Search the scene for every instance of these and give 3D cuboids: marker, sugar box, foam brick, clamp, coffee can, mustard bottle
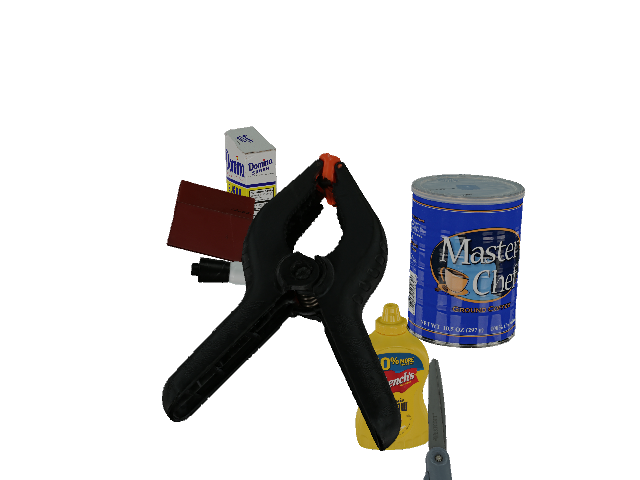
[{"bbox_3d":[-0.036,0.026,0.795,0.121,0.020,0.020,5,-1,-5],"label":"marker"},{"bbox_3d":[-0.085,-0.042,1.307,0.048,0.176,0.093,-11,26,-17],"label":"sugar box"},{"bbox_3d":[-0.108,-0.018,1.055,0.078,0.051,0.053,15,26,-8],"label":"foam brick"},{"bbox_3d":[0.001,0.032,0.562,0.120,0.171,0.039,16,-27,10],"label":"clamp"},{"bbox_3d":[0.133,0.017,0.991,0.103,0.140,0.103,1,15,0],"label":"coffee can"},{"bbox_3d":[0.092,0.173,1.377,0.096,0.192,0.058,-2,16,-2],"label":"mustard bottle"}]

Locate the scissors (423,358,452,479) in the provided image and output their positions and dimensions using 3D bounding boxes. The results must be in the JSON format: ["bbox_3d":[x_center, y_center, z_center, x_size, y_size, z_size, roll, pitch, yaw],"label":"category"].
[{"bbox_3d":[0.078,0.188,0.860,0.096,0.202,0.016,-8,-36,-12],"label":"scissors"}]
